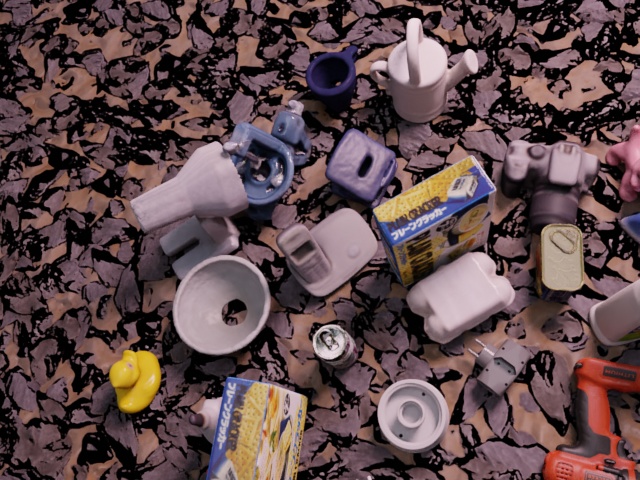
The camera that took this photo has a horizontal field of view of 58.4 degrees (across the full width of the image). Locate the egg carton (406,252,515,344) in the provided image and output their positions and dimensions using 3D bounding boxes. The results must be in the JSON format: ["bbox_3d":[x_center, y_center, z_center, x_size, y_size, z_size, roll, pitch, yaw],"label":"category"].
[{"bbox_3d":[0.216,0.087,0.888,0.150,0.069,0.107,-32,67,0],"label":"egg carton"}]

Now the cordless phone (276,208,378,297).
[{"bbox_3d":[0.008,0.003,0.900,0.147,0.185,0.094,-42,67,-4],"label":"cordless phone"}]

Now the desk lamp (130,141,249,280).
[{"bbox_3d":[-0.204,-0.045,0.949,0.203,0.214,0.117,-34,67,-1],"label":"desk lamp"}]

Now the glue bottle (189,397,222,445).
[{"bbox_3d":[-0.154,0.268,0.847,0.037,0.173,0.078,-3,70,12],"label":"glue bottle"}]

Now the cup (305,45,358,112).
[{"bbox_3d":[0.034,-0.291,1.050,0.091,0.095,0.118,34,81,21],"label":"cup"}]

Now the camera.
[{"bbox_3d":[0.356,-0.082,0.901,0.143,0.101,0.137,11,73,16],"label":"camera"}]

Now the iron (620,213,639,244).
[{"bbox_3d":[0.576,-0.013,0.806,0.257,0.142,0.119,16,75,17],"label":"iron"}]

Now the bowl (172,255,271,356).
[{"bbox_3d":[-0.154,0.114,0.956,0.167,0.075,0.167,-4,70,11],"label":"bowl"}]

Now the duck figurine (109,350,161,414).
[{"bbox_3d":[-0.314,0.231,0.943,0.077,0.086,0.104,4,71,14],"label":"duck figurine"}]

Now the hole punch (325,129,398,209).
[{"bbox_3d":[0.074,-0.123,0.983,0.101,0.091,0.109,23,77,19],"label":"hole punch"}]

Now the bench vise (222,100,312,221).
[{"bbox_3d":[-0.100,-0.158,0.963,0.121,0.220,0.207,3,71,14],"label":"bench vise"}]

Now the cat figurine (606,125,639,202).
[{"bbox_3d":[0.498,-0.115,0.872,0.067,0.118,0.128,-14,68,7],"label":"cat figurine"}]

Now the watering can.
[{"bbox_3d":[0.172,-0.293,0.966,0.172,0.194,0.101,-17,68,6],"label":"watering can"}]
